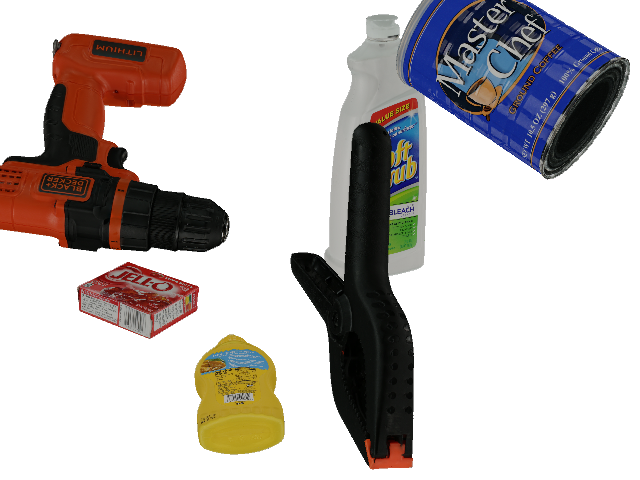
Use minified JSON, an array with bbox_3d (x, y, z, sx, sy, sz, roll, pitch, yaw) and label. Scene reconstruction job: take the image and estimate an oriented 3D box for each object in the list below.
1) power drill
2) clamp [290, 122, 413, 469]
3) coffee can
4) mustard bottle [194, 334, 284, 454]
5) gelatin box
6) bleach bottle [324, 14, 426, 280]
[{"bbox_3d":[-0.152,-0.073,0.812,0.184,0.187,0.057,9,-41,-4],"label":"power drill"},{"bbox_3d":[0.027,0.041,0.681,0.036,0.210,0.165,1,-41,-19],"label":"clamp"},{"bbox_3d":[0.142,-0.126,0.798,0.140,0.103,0.102,38,17,23],"label":"coffee can"},{"bbox_3d":[-0.099,0.169,1.248,0.096,0.058,0.191,-6,29,-6],"label":"mustard bottle"},{"bbox_3d":[-0.172,0.054,1.005,0.089,0.030,0.073,18,26,26],"label":"gelatin box"},{"bbox_3d":[0.053,-0.090,1.036,0.102,0.251,0.068,-9,24,-17],"label":"bleach bottle"}]
